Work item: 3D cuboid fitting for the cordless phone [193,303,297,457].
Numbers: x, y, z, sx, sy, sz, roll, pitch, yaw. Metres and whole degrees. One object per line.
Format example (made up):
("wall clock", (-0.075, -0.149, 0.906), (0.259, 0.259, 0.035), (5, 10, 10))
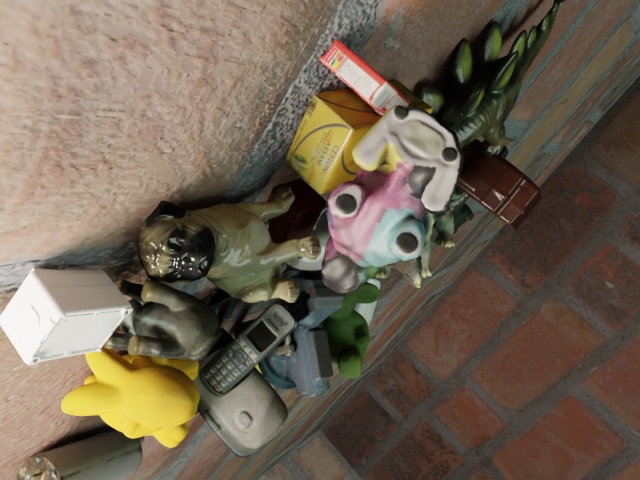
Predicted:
("cordless phone", (-0.082, 0.191, 0.754), (0.184, 0.147, 0.088), (-44, 167, 1))

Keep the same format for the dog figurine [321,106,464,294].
("dog figurine", (0.067, -0.030, 0.617), (0.191, 0.108, 0.219), (-60, 177, -12))

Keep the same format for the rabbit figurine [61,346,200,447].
("rabbit figurine", (-0.205, 0.172, 0.632), (0.173, 0.162, 0.122), (-12, -126, 57))

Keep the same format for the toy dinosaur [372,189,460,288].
("toy dinosaur", (0.178, -0.057, 0.975), (0.405, 0.131, 0.191), (-53, 147, -45))

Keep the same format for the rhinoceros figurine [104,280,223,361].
("rhinoceros figurine", (-0.164, 0.086, 0.572), (0.112, 0.073, 0.190), (13, 167, -28))

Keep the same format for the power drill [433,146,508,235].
("power drill", (0.348, -0.107, 1.287), (0.232, 0.086, 0.207), (-38, 164, -13))

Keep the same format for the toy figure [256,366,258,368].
("toy figure", (-0.159, 0.270, 1.026), (0.180, 0.082, 0.089), (-44, 162, 6))

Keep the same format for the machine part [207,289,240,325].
("machine part", (-0.160, 0.101, 0.741), (0.084, 0.039, 0.139), (-49, 163, 29))

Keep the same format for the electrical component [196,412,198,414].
("electrical component", (-0.190, 0.247, 0.829), (0.094, 0.021, 0.063), (-29, 154, -35))

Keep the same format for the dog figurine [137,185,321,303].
("dog figurine", (-0.120, 0.022, 0.598), (0.190, 0.121, 0.172), (-10, 140, -36))

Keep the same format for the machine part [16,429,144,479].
("machine part", (-0.340, 0.327, 0.775), (0.079, 0.079, 0.243), (-48, 162, 10))

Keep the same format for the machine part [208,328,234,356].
("machine part", (-0.207, 0.203, 0.826), (0.179, 0.056, 0.179), (-38, 159, -18))

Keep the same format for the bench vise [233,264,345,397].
("bench vise", (-0.067, 0.140, 0.859), (0.241, 0.223, 0.129), (-21, 174, 41))

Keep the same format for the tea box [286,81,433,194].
("tea box", (0.050, -0.128, 0.649), (0.169, 0.068, 0.098), (-25, 154, -43))

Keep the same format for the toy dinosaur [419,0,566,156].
("toy dinosaur", (0.243, -0.211, 0.816), (0.471, 0.105, 0.198), (-50, 157, -16))

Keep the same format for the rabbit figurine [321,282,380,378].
("rabbit figurine", (0.042, 0.129, 0.929), (0.159, 0.121, 0.170), (-45, 141, -39))

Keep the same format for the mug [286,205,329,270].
("mug", (-0.002, -0.002, 0.793), (0.107, 0.081, 0.109), (-16, 135, -43))

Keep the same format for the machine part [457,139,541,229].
("machine part", (0.304, -0.114, 0.992), (0.087, 0.201, 0.201), (-52, 159, 11))
